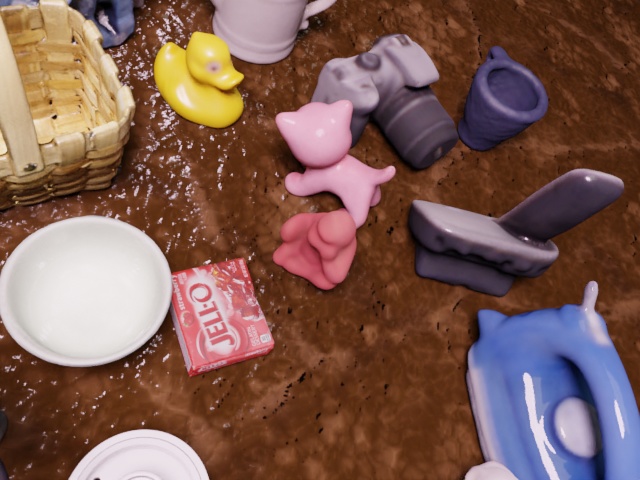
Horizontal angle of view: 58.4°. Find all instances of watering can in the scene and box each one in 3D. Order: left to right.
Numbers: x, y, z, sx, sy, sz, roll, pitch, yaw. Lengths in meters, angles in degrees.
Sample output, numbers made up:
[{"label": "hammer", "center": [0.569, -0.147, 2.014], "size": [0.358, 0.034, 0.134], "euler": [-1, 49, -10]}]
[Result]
[{"label": "watering can", "center": [-0.060, -0.292, 0.608], "size": [0.173, 0.194, 0.101], "euler": [-16, 69, -26]}]

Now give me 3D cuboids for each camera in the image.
[{"label": "camera", "center": [0.085, -0.149, 0.637], "size": [0.143, 0.100, 0.136], "euler": [-25, 73, -28]}]

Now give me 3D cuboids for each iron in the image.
[{"label": "iron", "center": [0.222, 0.167, 0.487], "size": [0.119, 0.141, 0.258], "euler": [2, 62, -18]}]

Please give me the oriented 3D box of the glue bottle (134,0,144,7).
[{"label": "glue bottle", "center": [-0.195, -0.336, 0.598], "size": [0.037, 0.173, 0.078], "euler": [3, 62, -17]}]

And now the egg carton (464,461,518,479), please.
[{"label": "egg carton", "center": [0.139, 0.262, 0.450], "size": [0.107, 0.069, 0.150], "euler": [-16, 69, -26]}]

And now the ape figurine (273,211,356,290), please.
[{"label": "ape figurine", "center": [0.005, 0.002, 0.531], "size": [0.076, 0.092, 0.077], "euler": [-14, 68, -25]}]

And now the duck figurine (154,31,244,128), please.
[{"label": "duck figurine", "center": [-0.121, -0.176, 0.588], "size": [0.104, 0.086, 0.078], "euler": [37, 57, 3]}]

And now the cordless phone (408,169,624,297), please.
[{"label": "cordless phone", "center": [0.179, -0.027, 0.553], "size": [0.148, 0.185, 0.094], "euler": [10, 60, -13]}]

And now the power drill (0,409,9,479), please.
[{"label": "power drill", "center": [-0.251, 0.087, 0.327], "size": [0.229, 0.208, 0.076], "euler": [39, 57, 4]}]

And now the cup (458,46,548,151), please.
[{"label": "cup", "center": [0.205, -0.164, 0.690], "size": [0.092, 0.095, 0.117], "euler": [2, 62, -18]}]

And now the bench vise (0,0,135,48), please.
[{"label": "bench vise", "center": [-0.251, -0.267, 0.513], "size": [0.121, 0.219, 0.208], "euler": [35, 57, 2]}]

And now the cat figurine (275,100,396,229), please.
[{"label": "cat figurine", "center": [0.015, -0.084, 0.567], "size": [0.128, 0.117, 0.067], "euler": [32, 57, 0]}]
